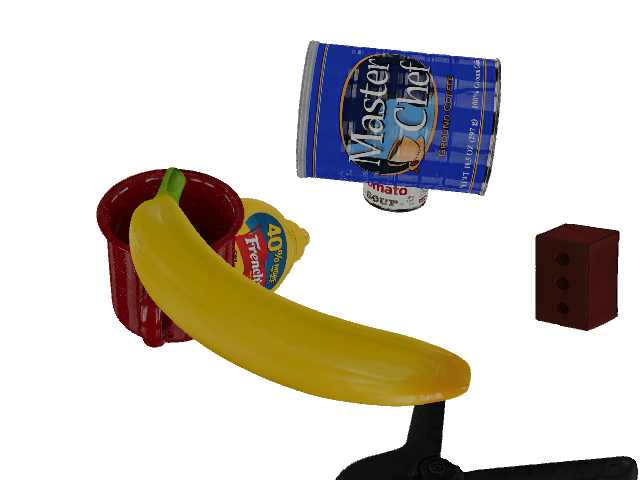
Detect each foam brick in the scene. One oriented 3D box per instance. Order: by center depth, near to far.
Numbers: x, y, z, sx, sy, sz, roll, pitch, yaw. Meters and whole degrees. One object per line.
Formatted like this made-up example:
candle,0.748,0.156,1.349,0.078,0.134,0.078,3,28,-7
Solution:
foam brick,0.216,0.030,0.899,0.053,0.078,0.051,11,21,42

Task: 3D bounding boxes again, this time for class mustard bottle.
mustard bottle,-0.076,0.014,0.925,0.058,0.096,0.191,13,18,36

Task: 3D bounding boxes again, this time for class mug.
mug,-0.098,0.020,0.690,0.093,0.081,0.117,4,39,-1

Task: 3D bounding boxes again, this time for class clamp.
clamp,0.067,0.146,0.660,0.209,0.036,0.165,-23,37,-30

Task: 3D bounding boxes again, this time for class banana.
banana,-0.027,0.028,0.494,0.198,0.069,0.037,35,-24,25

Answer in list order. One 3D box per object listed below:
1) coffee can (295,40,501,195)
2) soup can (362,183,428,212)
coffee can,0.057,-0.091,0.797,0.140,0.103,0.103,6,0,3
soup can,0.079,-0.088,1.068,0.068,0.102,0.068,3,32,-2
